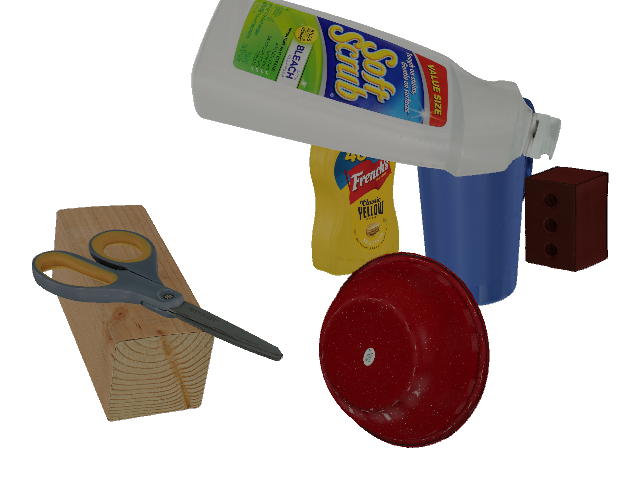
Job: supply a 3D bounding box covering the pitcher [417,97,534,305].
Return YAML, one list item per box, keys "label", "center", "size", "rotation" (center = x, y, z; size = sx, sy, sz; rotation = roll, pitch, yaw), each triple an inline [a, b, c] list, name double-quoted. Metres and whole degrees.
- label: "pitcher"
  center: [0.186, -0.054, 1.268]
  size: [0.149, 0.243, 0.145]
  rotation: [-2, 24, 5]

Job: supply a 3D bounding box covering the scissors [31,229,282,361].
- label: "scissors"
  center: [-0.103, 0.032, 0.739]
  size: [0.202, 0.016, 0.096]
  rotation: [13, 31, 16]

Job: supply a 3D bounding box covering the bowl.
- label: "bowl"
  center: [0.053, 0.090, 0.864]
  size: [0.162, 0.162, 0.055]
  rotation: [0, 0, 38]

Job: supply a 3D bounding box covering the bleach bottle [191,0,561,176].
- label: "bleach bottle"
  center: [0.043, -0.106, 0.749]
  size: [0.251, 0.102, 0.068]
  rotation: [14, -29, 8]

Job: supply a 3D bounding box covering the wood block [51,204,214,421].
- label: "wood block"
  center: [-0.180, 0.060, 0.992]
  size: [0.090, 0.091, 0.206]
  rotation: [-5, 36, -28]

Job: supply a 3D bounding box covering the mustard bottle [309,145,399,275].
- label: "mustard bottle"
  center: [0.033, -0.067, 1.054]
  size: [0.096, 0.192, 0.058]
  rotation: [-15, 21, -35]

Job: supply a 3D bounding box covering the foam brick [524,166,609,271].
- label: "foam brick"
  center: [0.208, -0.019, 0.905]
  size: [0.051, 0.078, 0.053]
  rotation: [-21, 23, -41]
